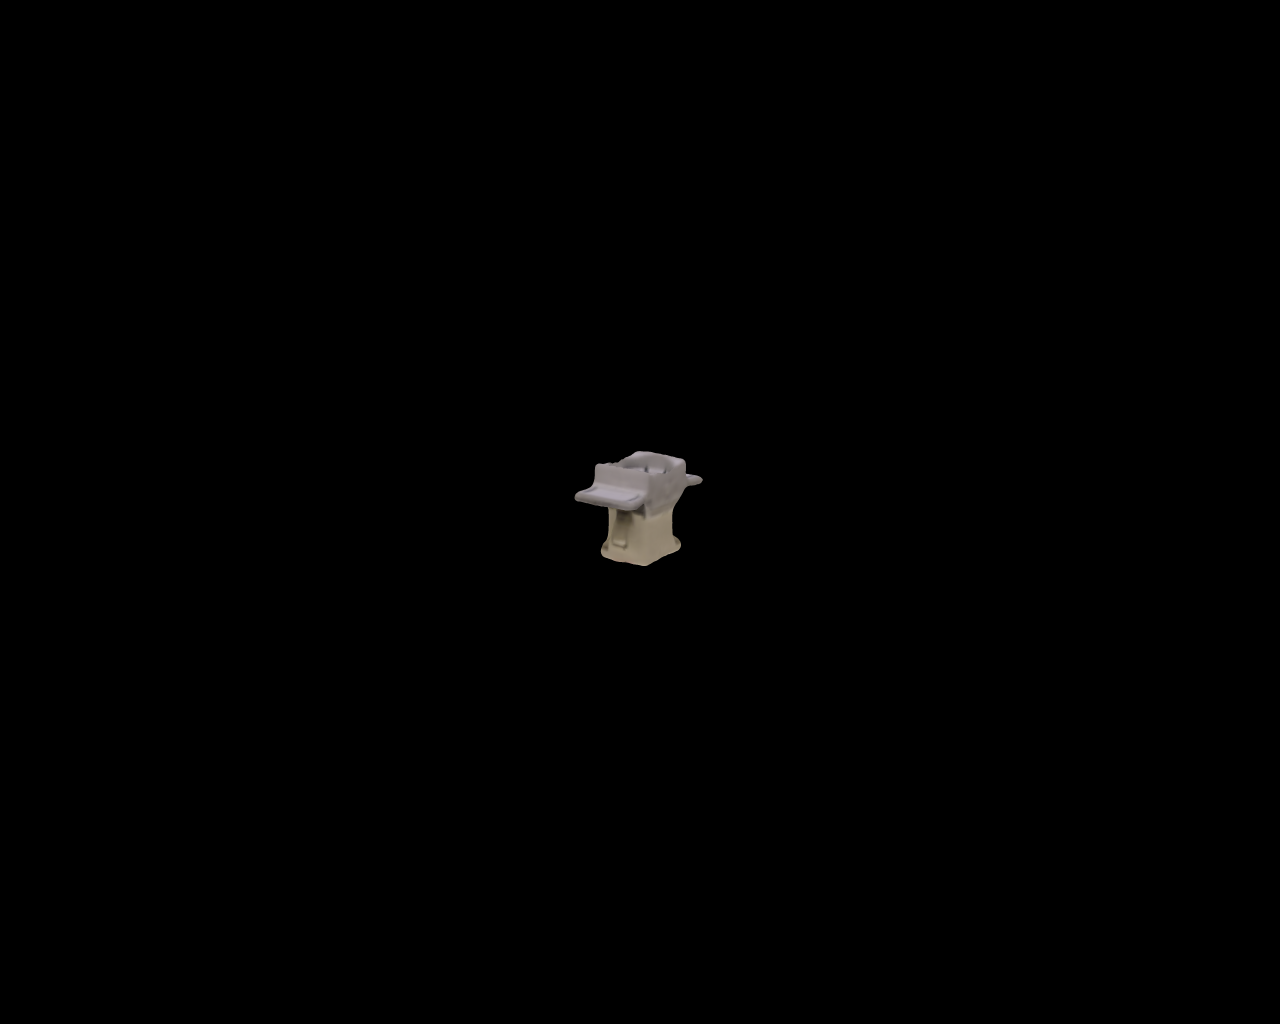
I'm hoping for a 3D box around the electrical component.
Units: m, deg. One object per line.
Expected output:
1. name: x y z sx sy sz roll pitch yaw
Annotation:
1. electrical component: 0.001 -0.003 0.650 0.042 0.063 0.081 11 19 34
